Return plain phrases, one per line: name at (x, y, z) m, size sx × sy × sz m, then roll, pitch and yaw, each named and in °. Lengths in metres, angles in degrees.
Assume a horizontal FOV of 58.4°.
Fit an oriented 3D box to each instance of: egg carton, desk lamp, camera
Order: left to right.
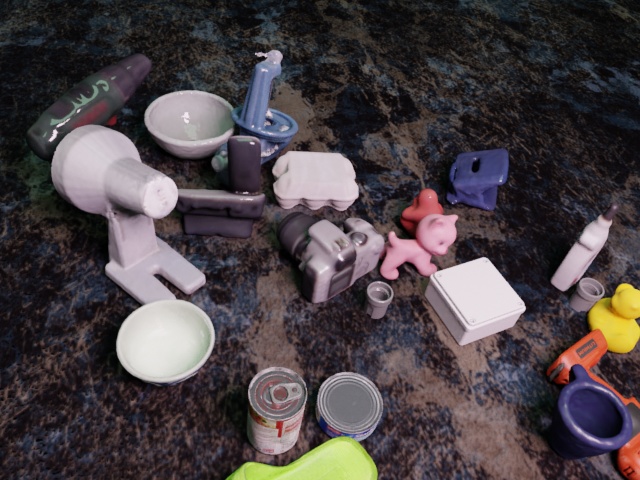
desk lamp at (-0.263, -0.036, 0.808) m, size 0.202 × 0.213 × 0.118 m, roll 34°, pitch 51°, yaw 21°
egg carton at (-0.009, -0.104, 1.013) m, size 0.150 × 0.069 × 0.107 m, roll 0°, pitch 47°, yaw -9°
camera at (0.008, 0.003, 0.895) m, size 0.143 × 0.101 × 0.136 m, roll -29°, pitch 58°, yaw -31°

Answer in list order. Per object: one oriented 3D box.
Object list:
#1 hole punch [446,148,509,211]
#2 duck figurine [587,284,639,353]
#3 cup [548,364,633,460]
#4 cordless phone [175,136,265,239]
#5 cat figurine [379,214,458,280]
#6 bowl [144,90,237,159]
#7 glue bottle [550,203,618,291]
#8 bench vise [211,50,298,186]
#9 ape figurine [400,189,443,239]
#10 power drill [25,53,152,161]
hole punch at (0.292, -0.121, 1.065) m, size 0.101 × 0.091 × 0.109 m, roll 15°, pitch 47°, yaw 5°
duck figurine at (0.465, 0.115, 0.880) m, size 0.077 × 0.086 × 0.104 m, roll 17°, pitch 47°, yaw 7°
cup at (0.333, 0.231, 0.743) m, size 0.092 × 0.095 × 0.117 m, roll 4°, pitch 47°, yaw -5°
cordless phone at (-0.158, -0.096, 0.902) m, size 0.148 × 0.185 × 0.094 m, roll 0°, pitch 47°, yaw -9°
cat figurine at (0.161, 0.000, 0.913) m, size 0.128 × 0.118 × 0.067 m, roll -5°, pitch 48°, yaw -14°
bowl at (-0.237, -0.201, 1.062) m, size 0.167 × 0.075 × 0.167 m, roll 5°, pitch 47°, yaw -5°
glue bottle at (0.428, 0.007, 0.914) m, size 0.037 × 0.173 × 0.078 m, roll 38°, pitch 53°, yaw 24°
bench vise at (-0.103, -0.198, 0.981) m, size 0.121 × 0.220 × 0.207 m, roll 13°, pitch 47°, yaw 3°
ape figurine at (0.179, -0.050, 0.980) m, size 0.078 × 0.092 × 0.076 m, roll 0°, pitch 47°, yaw -9°
power drill at (-0.351, -0.169, 0.920) m, size 0.075 × 0.208 × 0.230 m, roll 28°, pitch 49°, yaw 17°
